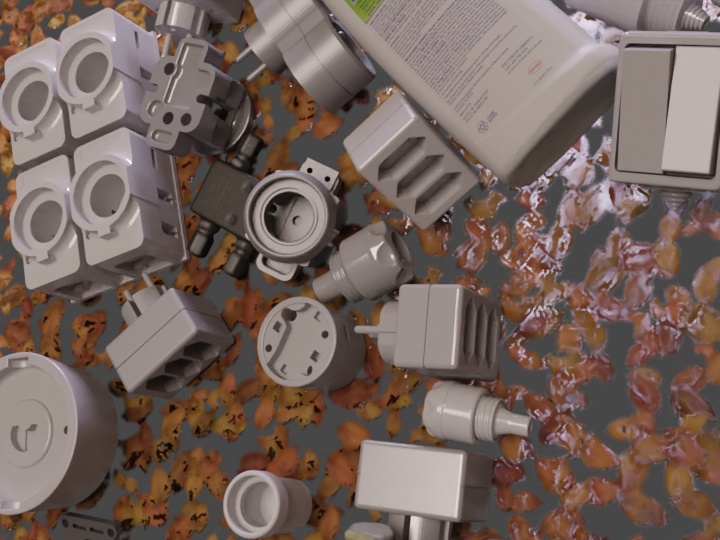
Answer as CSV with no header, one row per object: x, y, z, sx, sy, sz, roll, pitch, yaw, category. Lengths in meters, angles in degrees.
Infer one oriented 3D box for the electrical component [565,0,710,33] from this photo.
0.164,-0.157,0.621,0.081,0.043,0.043,34,95,29,electrical component

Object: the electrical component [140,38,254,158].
-0.110,-0.113,0.744,0.058,0.057,0.078,17,86,30,electrical component

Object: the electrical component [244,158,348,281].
-0.041,-0.032,0.680,0.058,0.057,0.078,26,91,6,electrical component

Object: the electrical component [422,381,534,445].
0.069,0.084,0.619,0.061,0.035,0.035,8,82,26,electrical component

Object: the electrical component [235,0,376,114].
-0.053,-0.158,0.728,0.074,0.052,0.138,-38,64,14,electrical component

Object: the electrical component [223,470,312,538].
-0.055,0.144,0.662,0.040,0.046,0.040,-7,75,26,electrical component

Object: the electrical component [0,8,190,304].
-0.196,-0.083,0.780,0.105,0.060,0.186,-19,70,22,electrical component

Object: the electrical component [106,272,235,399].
-0.137,0.036,0.729,0.066,0.047,0.076,-41,63,13,electrical component

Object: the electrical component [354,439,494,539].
0.035,0.140,0.616,0.066,0.047,0.076,2,79,28,electrical component

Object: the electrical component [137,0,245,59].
-0.126,-0.187,0.775,0.066,0.047,0.076,8,82,29,electrical component

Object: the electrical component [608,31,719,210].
0.171,-0.079,0.578,0.062,0.061,0.096,8,102,29,electrical component

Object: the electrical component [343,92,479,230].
0.026,-0.076,0.665,0.047,0.066,0.076,-42,34,13,electrical component

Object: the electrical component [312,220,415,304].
0.000,0.000,0.669,0.062,0.043,0.043,-29,67,21,electrical component

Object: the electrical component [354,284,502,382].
0.035,0.037,0.629,0.077,0.066,0.047,0,78,28,electrical component

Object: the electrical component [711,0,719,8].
0.224,-0.145,0.568,0.077,0.079,0.043,38,119,28,electrical component

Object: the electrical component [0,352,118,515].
-0.218,0.114,0.745,0.108,0.060,0.108,-6,75,26,electrical component

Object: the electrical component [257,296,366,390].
-0.028,0.048,0.670,0.055,0.047,0.055,-7,75,26,electrical component
